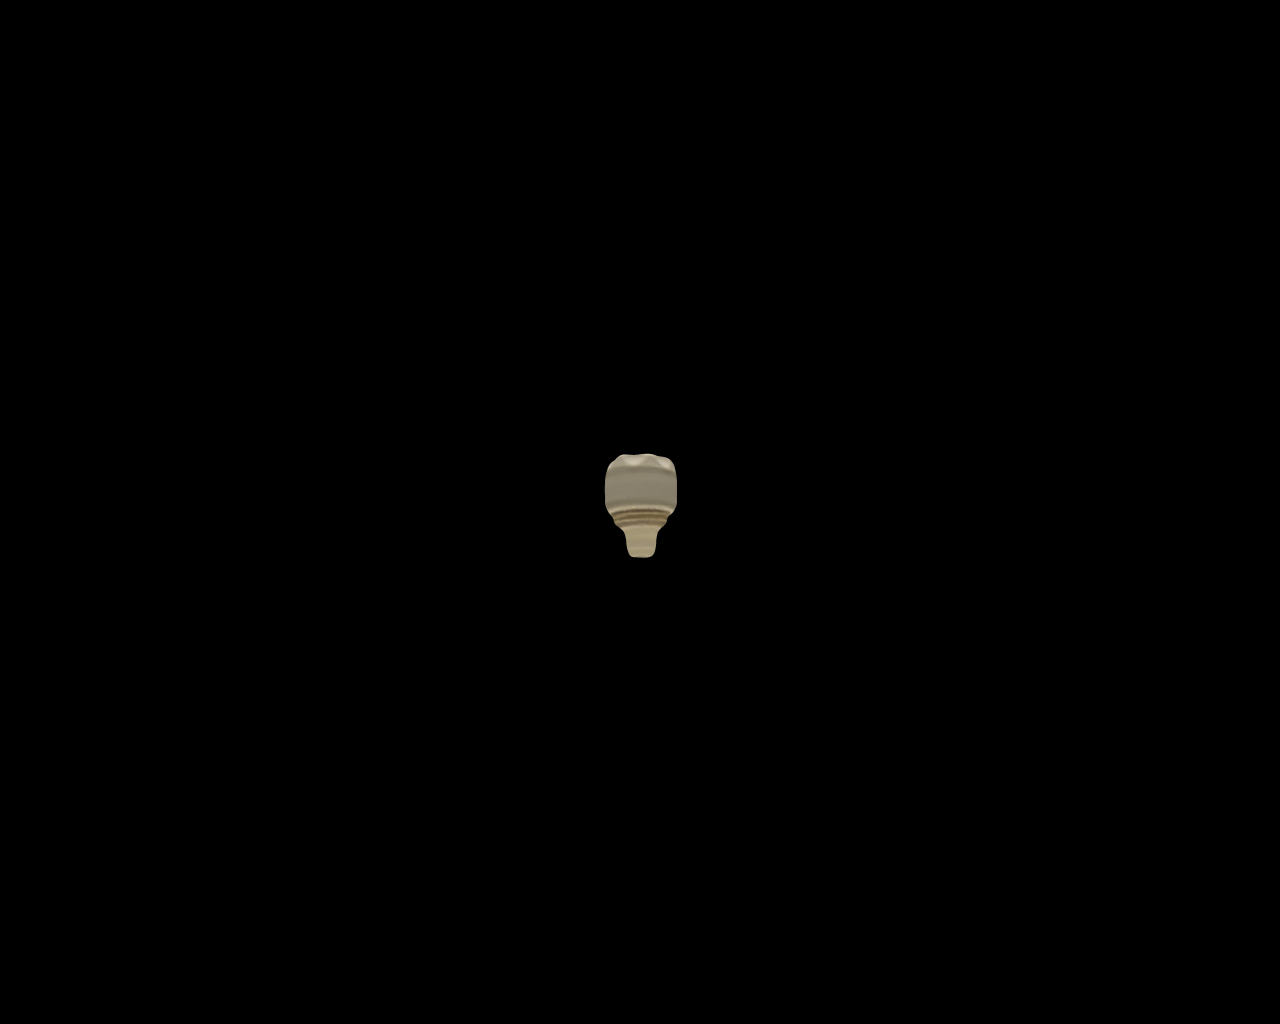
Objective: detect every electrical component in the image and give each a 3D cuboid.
[{"bbox_3d":[0.001,-0.003,0.650,0.043,0.062,0.043,0,-9,0],"label":"electrical component"}]
